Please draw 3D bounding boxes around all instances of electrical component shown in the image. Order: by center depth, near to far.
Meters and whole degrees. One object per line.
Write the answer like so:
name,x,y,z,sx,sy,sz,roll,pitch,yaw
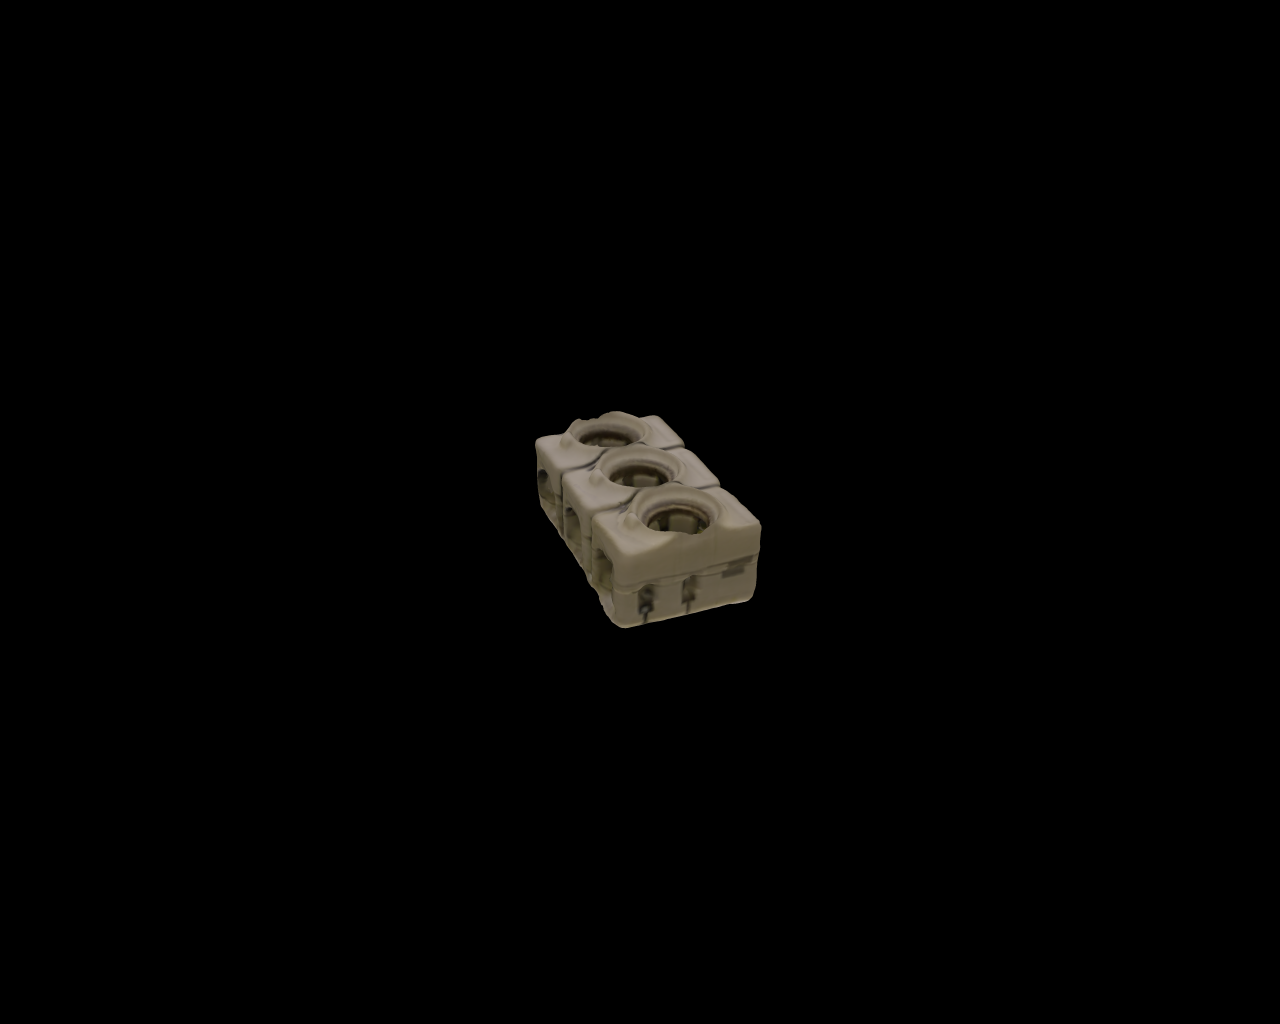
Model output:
electrical component,0.001,-0.003,0.650,0.090,0.061,0.150,-12,33,-19
